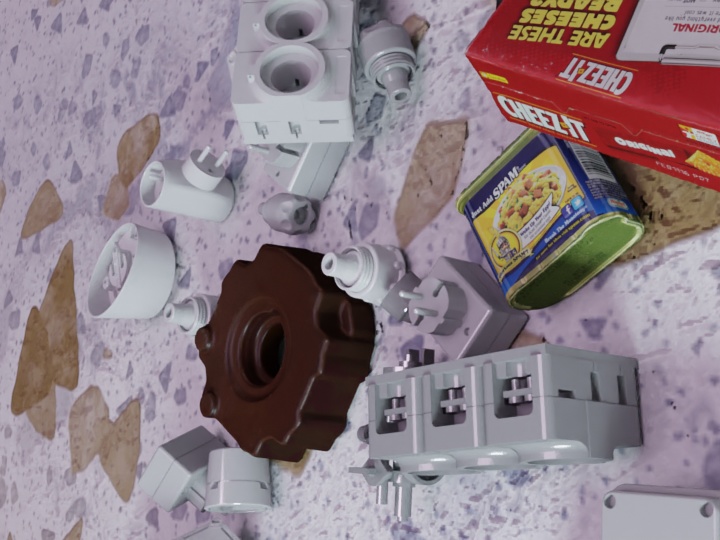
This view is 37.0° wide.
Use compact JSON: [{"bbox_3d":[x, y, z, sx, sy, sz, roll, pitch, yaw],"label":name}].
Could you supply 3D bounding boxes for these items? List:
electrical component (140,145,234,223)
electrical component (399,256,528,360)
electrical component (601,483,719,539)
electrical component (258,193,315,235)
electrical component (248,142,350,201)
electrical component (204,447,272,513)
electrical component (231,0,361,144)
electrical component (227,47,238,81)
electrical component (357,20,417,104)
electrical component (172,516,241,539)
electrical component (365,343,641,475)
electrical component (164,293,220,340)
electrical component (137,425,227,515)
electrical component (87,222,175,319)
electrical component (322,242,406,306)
[{"bbox_3d":[-0.151,-0.084,0.993,0.079,0.077,0.044,-49,48,29],"label":"electrical component"},{"bbox_3d":[0.059,0.026,0.725,0.047,0.077,0.065,-60,44,21],"label":"electrical component"},{"bbox_3d":[0.174,0.173,0.573,0.078,0.057,0.113,-8,75,48],"label":"electrical component"},{"bbox_3d":[-0.067,-0.049,0.922,0.061,0.035,0.035,14,92,52],"label":"electrical component"},{"bbox_3d":[-0.058,-0.102,0.890,0.047,0.077,0.065,42,113,45],"label":"electrical component"},{"bbox_3d":[-0.101,0.175,0.893,0.055,0.055,0.047,-23,61,44],"label":"electrical component"},{"bbox_3d":[-0.049,-0.180,0.855,0.089,0.061,0.150,-1,62,6],"label":"electrical component"},{"bbox_3d":[-0.070,-0.175,0.943,0.100,0.048,0.099,-38,54,37],"label":"electrical component"},{"bbox_3d":[0.024,-0.159,0.836,0.043,0.043,0.062,-39,55,37],"label":"electrical component"},{"bbox_3d":[-0.127,0.254,0.885,0.062,0.096,0.061,30,132,48],"label":"electrical component"},{"bbox_3d":[0.086,0.091,0.668,0.150,0.089,0.061,-17,69,46],"label":"electrical component"},{"bbox_3d":[-0.146,0.042,0.969,0.048,0.062,0.048,-15,70,47],"label":"electrical component"},{"bbox_3d":[-0.138,0.183,0.931,0.077,0.066,0.047,38,113,15],"label":"electrical component"},{"bbox_3d":[-0.231,0.003,1.075,0.099,0.064,0.099,-14,70,47],"label":"electrical component"},{"bbox_3d":[0.000,0.000,0.810,0.048,0.062,0.048,-15,70,47],"label":"electrical component"}]
